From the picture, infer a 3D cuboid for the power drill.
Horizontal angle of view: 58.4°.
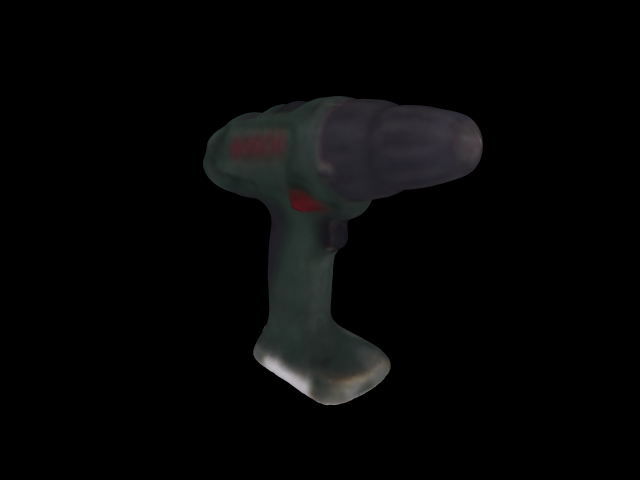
[{"bbox_3d":[0.004,0.001,0.400,0.076,0.208,0.228,-22,31,-40],"label":"power drill"}]
